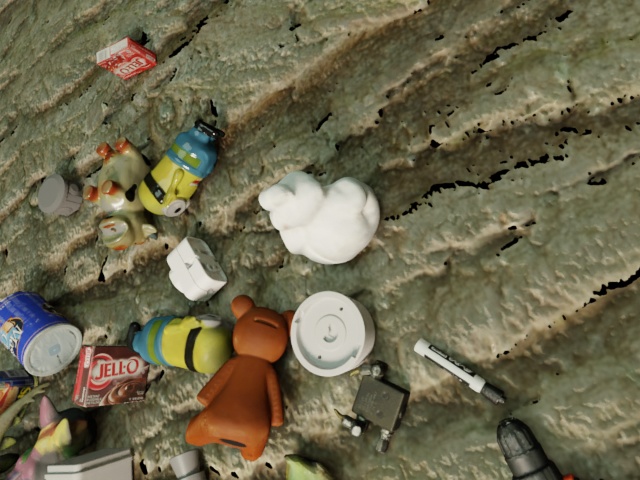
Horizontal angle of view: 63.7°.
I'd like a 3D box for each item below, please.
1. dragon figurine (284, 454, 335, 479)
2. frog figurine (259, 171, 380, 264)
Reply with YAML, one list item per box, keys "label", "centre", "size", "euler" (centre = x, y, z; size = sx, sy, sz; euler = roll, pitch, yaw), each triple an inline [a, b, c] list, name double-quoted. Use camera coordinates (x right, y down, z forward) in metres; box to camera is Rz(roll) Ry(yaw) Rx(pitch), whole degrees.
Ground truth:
- label: "dragon figurine"
  centre: [-0.061, 0.399, 0.666]
  size: [0.414, 0.120, 0.245]
  euler: [29, 79, 27]
- label: "frog figurine"
  centre: [0.002, -0.035, 0.687]
  size: [0.136, 0.158, 0.124]
  euler: [-27, 69, 21]
